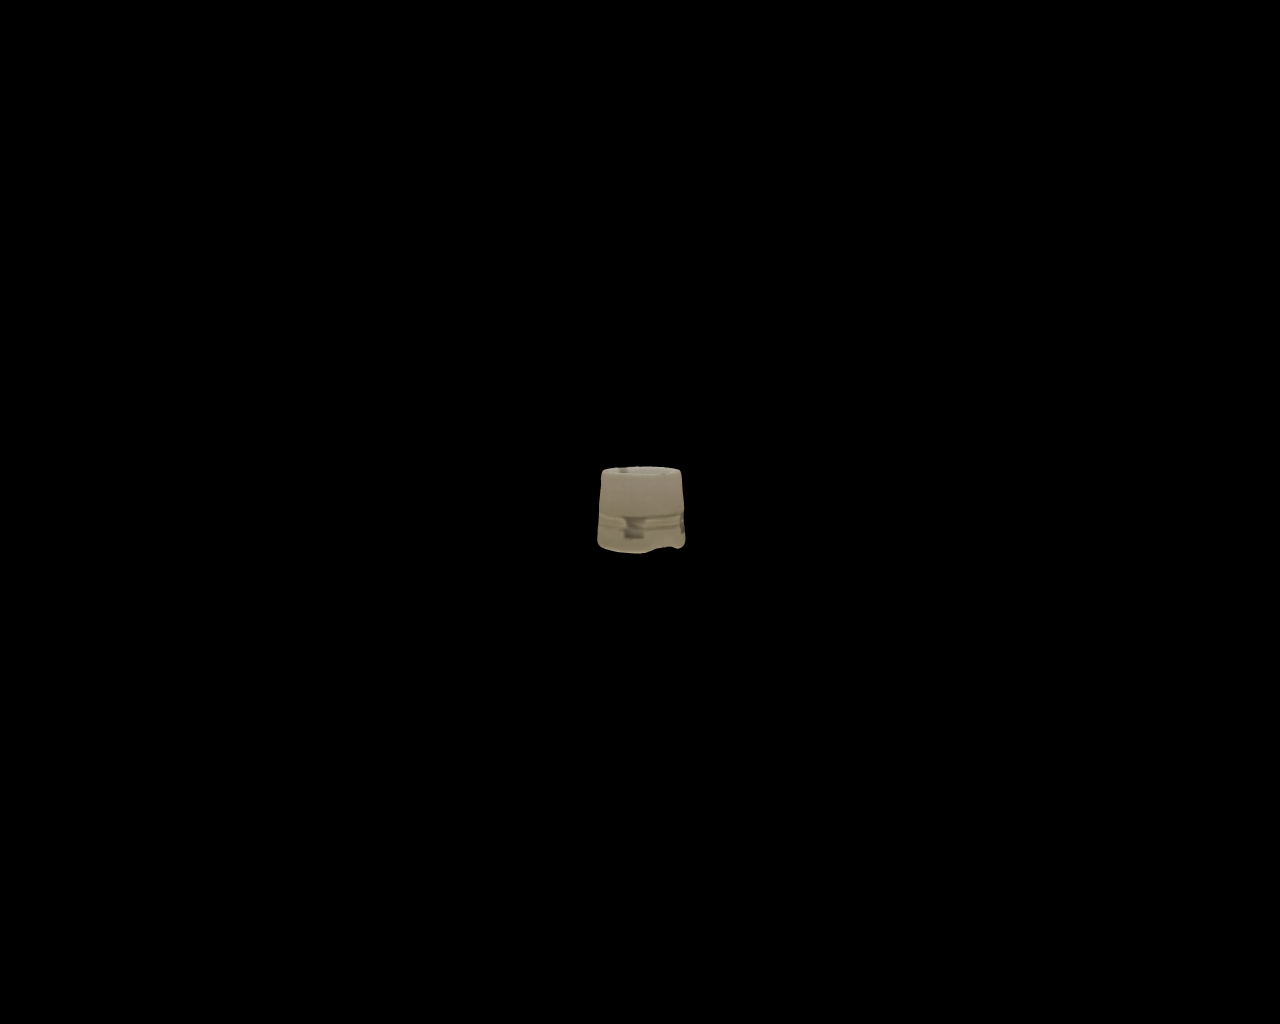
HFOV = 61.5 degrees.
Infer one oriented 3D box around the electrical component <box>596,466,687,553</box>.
[{"bbox_3d":[0.001,-0.003,0.650,0.055,0.047,0.055,0,7,0],"label":"electrical component"}]
